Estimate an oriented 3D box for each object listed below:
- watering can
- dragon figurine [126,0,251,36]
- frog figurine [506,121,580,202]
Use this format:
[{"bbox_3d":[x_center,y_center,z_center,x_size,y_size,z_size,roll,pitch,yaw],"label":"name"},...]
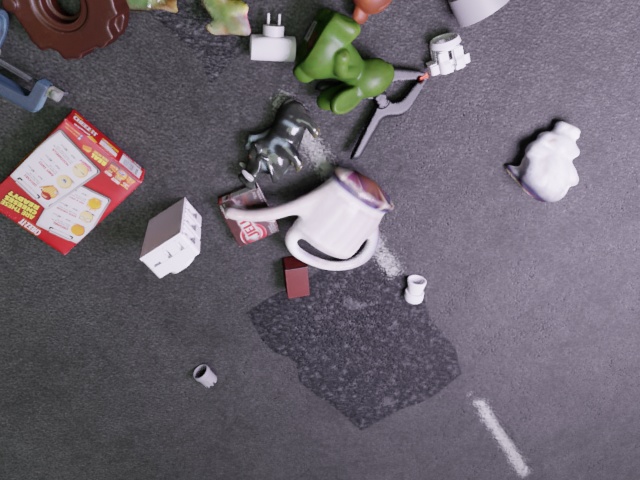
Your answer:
[{"bbox_3d":[0.003,-0.052,1.029,0.344,0.222,0.106,26,19,-34],"label":"watering can"},{"bbox_3d":[-0.264,-0.460,0.774,0.408,0.239,0.125,32,26,-16],"label":"dragon figurine"},{"bbox_3d":[0.494,-0.163,1.086,0.137,0.157,0.125,39,27,-8],"label":"frog figurine"}]
